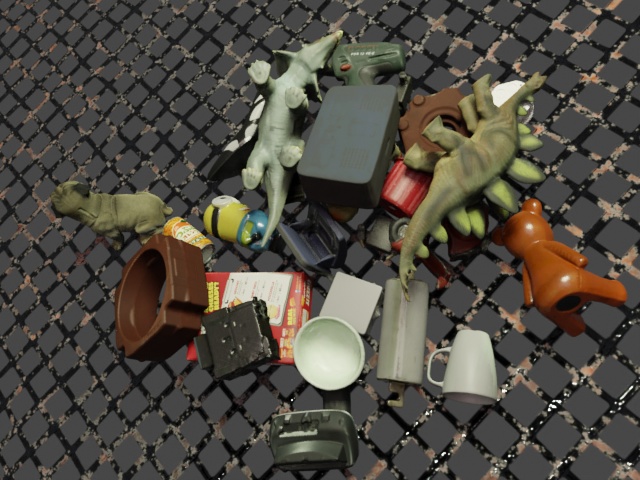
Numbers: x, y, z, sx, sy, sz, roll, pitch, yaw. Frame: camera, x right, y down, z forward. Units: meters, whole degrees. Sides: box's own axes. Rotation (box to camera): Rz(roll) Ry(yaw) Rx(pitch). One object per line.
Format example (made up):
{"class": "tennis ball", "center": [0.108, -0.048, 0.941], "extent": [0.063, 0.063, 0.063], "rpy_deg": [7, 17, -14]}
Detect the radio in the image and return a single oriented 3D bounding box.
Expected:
{"class": "radio", "center": [0.053, -0.165, 0.917], "extent": [0.131, 0.073, 0.229], "rpy_deg": [6, 55, 18]}

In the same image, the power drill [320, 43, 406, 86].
{"class": "power drill", "center": [0.060, -0.303, 1.085], "extent": [0.232, 0.085, 0.207], "rpy_deg": [-6, 63, 15]}

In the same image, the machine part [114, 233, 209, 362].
{"class": "machine part", "center": [-0.295, 0.108, 0.997], "extent": [0.201, 0.087, 0.201], "rpy_deg": [-39, 51, 28]}

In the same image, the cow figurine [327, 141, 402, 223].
{"class": "cow figurine", "center": [0.074, -0.118, 0.984], "extent": [0.086, 0.127, 0.195], "rpy_deg": [24, 78, 26]}

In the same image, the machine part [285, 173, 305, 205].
{"class": "machine part", "center": [-0.070, -0.133, 1.082], "extent": [0.084, 0.039, 0.139], "rpy_deg": [-12, 70, 19]}

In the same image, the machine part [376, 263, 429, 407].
{"class": "machine part", "center": [0.140, 0.153, 0.898], "extent": [0.079, 0.079, 0.243], "rpy_deg": [1, 72, 17]}

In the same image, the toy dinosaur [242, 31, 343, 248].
{"class": "toy dinosaur", "center": [-0.069, -0.198, 1.007], "extent": [0.131, 0.192, 0.404], "rpy_deg": [15, 101, 9]}

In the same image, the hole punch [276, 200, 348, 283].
{"class": "hole punch", "center": [-0.002, -0.003, 0.972], "extent": [0.092, 0.115, 0.142], "rpy_deg": [-42, 64, 6]}

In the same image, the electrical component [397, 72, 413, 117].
{"class": "electrical component", "center": [0.158, -0.277, 1.029], "extent": [0.021, 0.094, 0.063], "rpy_deg": [16, 76, 19]}

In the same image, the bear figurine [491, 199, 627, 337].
{"class": "bear figurine", "center": [0.368, 0.038, 0.863], "extent": [0.120, 0.132, 0.196], "rpy_deg": [-53, 27, 31]}

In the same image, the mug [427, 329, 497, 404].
{"class": "mug", "center": [0.230, 0.199, 0.859], "extent": [0.110, 0.080, 0.107], "rpy_deg": [3, 62, 23]}

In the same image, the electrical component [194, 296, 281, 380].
{"class": "electrical component", "center": [-0.144, 0.172, 0.911], "extent": [0.134, 0.058, 0.115], "rpy_deg": [-25, 65, 9]}

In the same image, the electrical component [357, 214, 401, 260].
{"class": "electrical component", "center": [0.118, -0.005, 0.976], "extent": [0.102, 0.045, 0.078], "rpy_deg": [29, 84, 23]}

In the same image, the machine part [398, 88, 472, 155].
{"class": "machine part", "center": [0.232, -0.198, 1.002], "extent": [0.179, 0.056, 0.179], "rpy_deg": [-5, 72, 14]}

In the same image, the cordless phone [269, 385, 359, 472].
{"class": "cordless phone", "center": [-0.012, 0.288, 0.908], "extent": [0.147, 0.088, 0.184], "rpy_deg": [-9, 58, 14]}

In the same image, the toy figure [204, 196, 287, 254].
{"class": "toy figure", "center": [-0.148, -0.024, 1.045], "extent": [0.180, 0.082, 0.089], "rpy_deg": [28, 81, 21]}

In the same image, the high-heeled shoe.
{"class": "high-heeled shoe", "center": [-0.158, -0.237, 1.123], "extent": [0.249, 0.086, 0.145], "rpy_deg": [-35, 62, -2]}

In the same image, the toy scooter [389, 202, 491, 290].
{"class": "toy scooter", "center": [0.217, 0.008, 0.914], "extent": [0.184, 0.075, 0.135], "rpy_deg": [-19, 71, -8]}

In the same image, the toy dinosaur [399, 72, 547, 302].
{"class": "toy dinosaur", "center": [0.242, -0.111, 0.871], "extent": [0.198, 0.105, 0.471], "rpy_deg": [42, 75, 8]}

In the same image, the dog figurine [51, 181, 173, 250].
{"class": "dog figurine", "center": [-0.415, -0.067, 1.081], "extent": [0.172, 0.190, 0.121], "rpy_deg": [-25, 67, 6]}
